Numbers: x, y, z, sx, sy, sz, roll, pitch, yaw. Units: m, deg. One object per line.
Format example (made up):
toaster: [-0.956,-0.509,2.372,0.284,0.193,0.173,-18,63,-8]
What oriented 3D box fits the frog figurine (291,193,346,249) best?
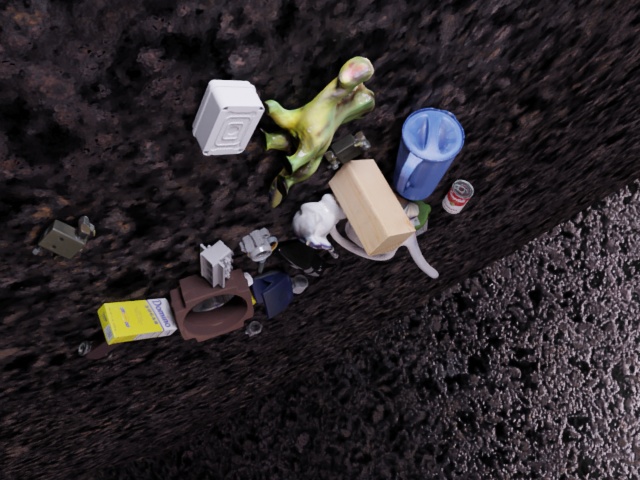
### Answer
frog figurine: [0.004,-0.064,1.268,0.136,0.124,0.159,17,95,-49]

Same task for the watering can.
watering can: [0.194,-0.022,1.373,0.347,0.106,0.219,20,130,-5]

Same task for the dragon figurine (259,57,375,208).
dragon figurine: [0.010,-0.196,0.958,0.245,0.123,0.404,-30,169,-17]
